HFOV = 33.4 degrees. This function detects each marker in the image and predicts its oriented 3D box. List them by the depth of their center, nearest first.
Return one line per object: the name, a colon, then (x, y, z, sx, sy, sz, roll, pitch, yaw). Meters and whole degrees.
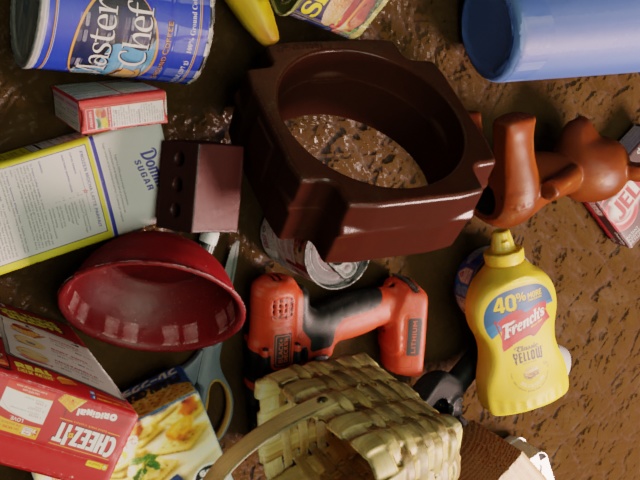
marker: (-0.111, 0.020, 0.991, 0.020, 0.020, 0.121, 18, 93, -30)

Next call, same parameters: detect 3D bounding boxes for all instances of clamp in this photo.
clamp: (0.133, 0.181, 1.124, 0.171, 0.039, 0.120, -18, 110, -47)

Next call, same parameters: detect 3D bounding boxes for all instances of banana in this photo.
banana: (-0.096, -0.249, 0.909, 0.037, 0.069, 0.197, -23, 132, 21)

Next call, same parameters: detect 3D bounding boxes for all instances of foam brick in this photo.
foam brick: (-0.103, -0.046, 0.915, 0.051, 0.053, 0.078, 0, 97, -43)

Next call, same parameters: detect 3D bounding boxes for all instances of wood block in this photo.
wood block: (0.209, 0.295, 1.118, 0.090, 0.091, 0.206, -47, 119, -10)

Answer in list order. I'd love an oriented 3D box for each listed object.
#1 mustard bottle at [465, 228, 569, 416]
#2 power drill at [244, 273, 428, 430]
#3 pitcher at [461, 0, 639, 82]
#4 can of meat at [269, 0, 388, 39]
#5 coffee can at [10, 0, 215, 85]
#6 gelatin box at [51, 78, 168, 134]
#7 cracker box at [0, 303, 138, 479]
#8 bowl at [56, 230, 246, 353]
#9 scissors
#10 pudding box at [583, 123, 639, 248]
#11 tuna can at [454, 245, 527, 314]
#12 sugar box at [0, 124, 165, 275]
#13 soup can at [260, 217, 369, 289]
mustard bottle: (0.200, 0.080, 1.105, 0.096, 0.058, 0.191, -15, 106, -13)
power drill: (0.013, 0.113, 1.057, 0.187, 0.057, 0.184, -8, 114, -27)
pitcher: (0.270, -0.235, 1.071, 0.242, 0.145, 0.149, -11, 78, -23)
can of meat: (0.017, -0.231, 0.931, 0.083, 0.057, 0.102, 13, 132, -39)
coffee can: (-0.169, -0.183, 0.862, 0.140, 0.103, 0.103, 2, 101, -29)
gelatin box: (-0.175, -0.112, 0.884, 0.073, 0.089, 0.030, -11, 110, -26)
cracker box: (-0.253, 0.102, 0.823, 0.164, 0.214, 0.072, 24, 91, -30)
bowl: (-0.143, 0.039, 0.927, 0.161, 0.162, 0.055, 23, 52, -30)
scissors: (-0.120, 0.102, 1.008, 0.096, 0.016, 0.202, -6, 105, -27)
pudding box: (0.354, -0.062, 1.207, 0.113, 0.039, 0.090, -49, 119, -9)
tuna can: (0.187, 0.049, 1.148, 0.086, 0.034, 0.086, -7, 105, -26)
sugar box: (-0.213, -0.041, 0.908, 0.176, 0.048, 0.093, -20, 111, -27)
soup can: (-0.007, 0.001, 0.993, 0.068, 0.102, 0.068, -7, 105, -26)
